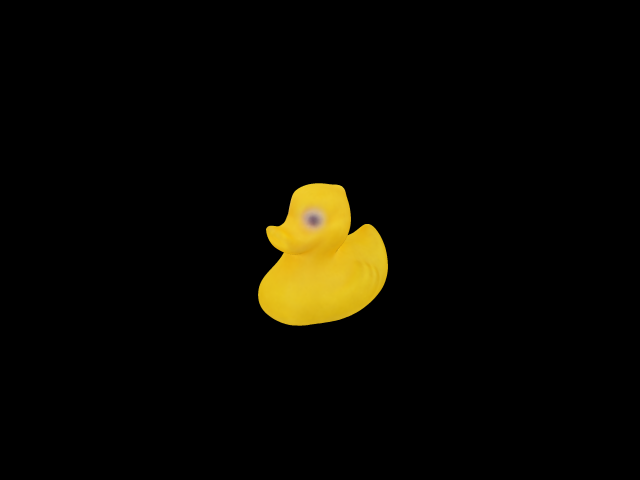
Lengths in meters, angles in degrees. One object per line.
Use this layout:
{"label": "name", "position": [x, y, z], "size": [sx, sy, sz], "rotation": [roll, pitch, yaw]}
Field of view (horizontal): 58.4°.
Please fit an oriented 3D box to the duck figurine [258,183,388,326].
{"label": "duck figurine", "position": [0.004, 0.001, 0.400], "size": [0.105, 0.086, 0.077], "rotation": [-20, 31, -36]}
